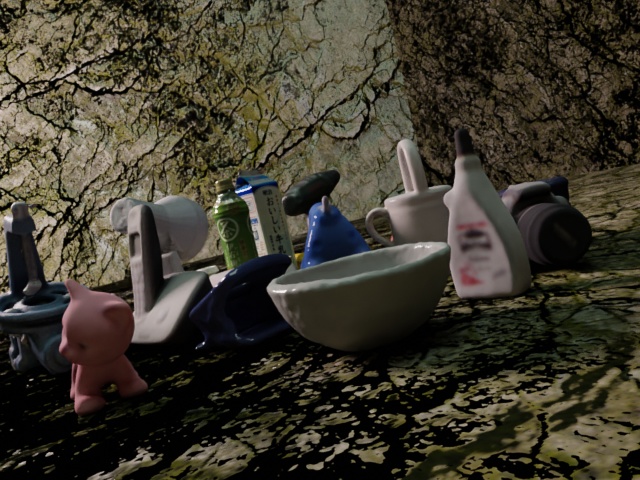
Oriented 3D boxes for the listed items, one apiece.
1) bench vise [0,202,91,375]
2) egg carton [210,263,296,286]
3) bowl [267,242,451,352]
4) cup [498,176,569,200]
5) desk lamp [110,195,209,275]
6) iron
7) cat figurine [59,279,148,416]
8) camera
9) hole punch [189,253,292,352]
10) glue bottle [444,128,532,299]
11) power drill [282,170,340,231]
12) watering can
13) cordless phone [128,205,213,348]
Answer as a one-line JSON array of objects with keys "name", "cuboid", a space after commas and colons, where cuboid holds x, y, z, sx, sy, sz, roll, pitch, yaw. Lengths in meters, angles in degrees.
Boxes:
[{"name": "bench vise", "cuboid": [-0.393, 0.067, 0.753, 0.206, 0.220, 0.122, -11, 4, 33]}, {"name": "egg carton", "cuboid": [-0.090, 0.071, 0.792, 0.107, 0.069, 0.150, -15, 4, -32]}, {"name": "bowl", "cuboid": [0.041, 0.055, 0.512, 0.167, 0.075, 0.167, -13, 3, 1]}, {"name": "cup", "cuboid": [0.304, -0.034, 0.789, 0.091, 0.095, 0.118, -10, 5, 40]}, {"name": "desk lamp", "cuboid": [-0.274, 0.028, 0.982, 0.117, 0.213, 0.204, -12, 4, 19]}, {"name": "iron", "cuboid": [0.008, 0.003, 0.919, 0.119, 0.141, 0.258, -14, 4, -7]}, {"name": "cat figurine", "cuboid": [-0.205, 0.090, 0.525, 0.067, 0.118, 0.127, -15, 4, -29]}, {"name": "camera", "cuboid": [0.238, -0.014, 0.663, 0.143, 0.101, 0.137, -13, 4, 1]}, {"name": "hole punch", "cuboid": [-0.087, 0.069, 0.643, 0.100, 0.091, 0.109, -10, 5, 38]}, {"name": "glue bottle", "cuboid": [0.159, -0.028, 0.582, 0.078, 0.173, 0.037, -10, 5, 41]}, {"name": "power drill", "cuboid": [0.000, -0.055, 1.337, 0.075, 0.208, 0.230, -11, 4, 32]}, {"name": "watering can", "cuboid": [0.153, -0.052, 0.831, 0.173, 0.194, 0.100, -14, 4, -19]}, {"name": "cordless phone", "cuboid": [-0.203, 0.042, 0.731, 0.094, 0.185, 0.147, -17, 5, -44]}]
